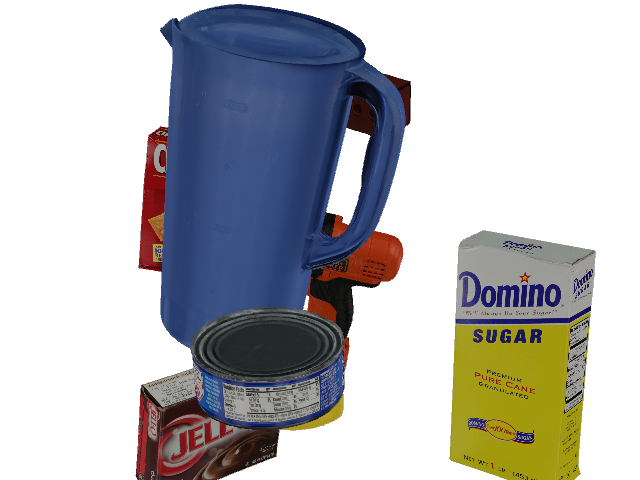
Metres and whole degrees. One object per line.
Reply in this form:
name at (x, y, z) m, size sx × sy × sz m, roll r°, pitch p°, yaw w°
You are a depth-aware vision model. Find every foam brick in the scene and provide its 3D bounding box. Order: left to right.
foam brick at (0.055, -0.153, 1.179) m, size 0.078 × 0.053 × 0.051 m, roll 20°, pitch 37°, yaw 33°

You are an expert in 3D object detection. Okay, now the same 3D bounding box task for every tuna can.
tuna can at (-0.029, 0.071, 0.598) m, size 0.086 × 0.034 × 0.086 m, roll -2°, pitch 22°, yaw 1°

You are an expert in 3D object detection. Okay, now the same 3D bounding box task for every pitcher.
pitcher at (-0.042, -0.037, 0.767) m, size 0.144 × 0.243 × 0.149 m, roll -2°, pitch 28°, yaw -22°

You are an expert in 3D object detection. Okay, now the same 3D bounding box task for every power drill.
power drill at (-0.025, 0.049, 1.056) m, size 0.184 × 0.188 × 0.057 m, roll 14°, pitch 43°, yaw 0°

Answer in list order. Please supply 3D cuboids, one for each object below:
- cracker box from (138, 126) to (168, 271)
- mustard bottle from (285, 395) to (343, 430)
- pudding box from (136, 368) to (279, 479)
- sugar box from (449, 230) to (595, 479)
cracker box at (-0.184, -0.052, 1.620) m, size 0.164 × 0.214 × 0.072 m, roll 10°, pitch 19°, yaw 6°
mustard bottle at (-0.036, 0.143, 1.260) m, size 0.096 × 0.058 × 0.192 m, roll -7°, pitch 30°, yaw -8°
pudding box at (-0.083, 0.138, 0.809) m, size 0.113 × 0.090 × 0.039 m, roll -16°, pitch 39°, yaw -36°
sugar box at (0.145, 0.087, 0.779) m, size 0.093 × 0.176 × 0.048 m, roll 11°, pitch 21°, yaw 36°
